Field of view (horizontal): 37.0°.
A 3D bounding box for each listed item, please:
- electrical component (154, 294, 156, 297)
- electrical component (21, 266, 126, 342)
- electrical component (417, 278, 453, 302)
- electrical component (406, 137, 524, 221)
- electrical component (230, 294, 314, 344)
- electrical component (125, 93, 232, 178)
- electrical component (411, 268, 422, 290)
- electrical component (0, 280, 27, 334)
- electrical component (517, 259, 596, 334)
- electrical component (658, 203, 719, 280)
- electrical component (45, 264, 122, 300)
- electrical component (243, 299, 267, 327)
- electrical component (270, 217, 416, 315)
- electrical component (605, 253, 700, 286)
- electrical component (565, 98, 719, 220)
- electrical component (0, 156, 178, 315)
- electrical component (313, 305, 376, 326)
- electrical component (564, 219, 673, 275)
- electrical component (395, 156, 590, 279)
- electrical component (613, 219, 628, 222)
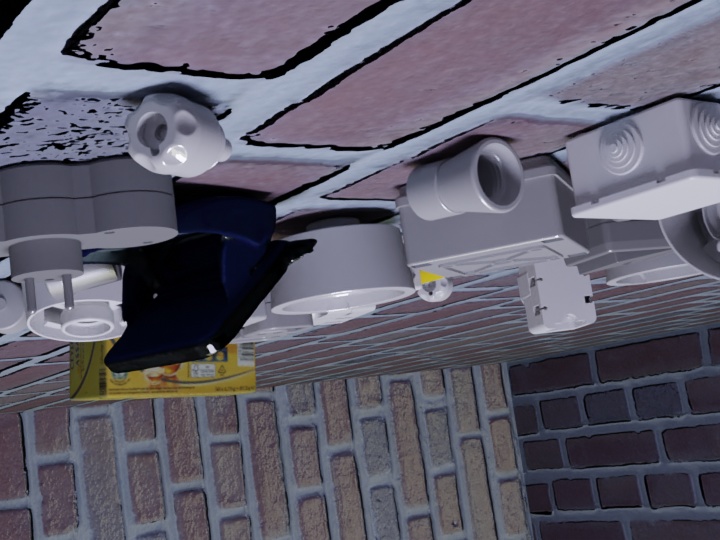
[{"bbox_3d":[-0.140,0.022,0.912,0.100,0.048,0.100,-2,170,-34],"label":"electrical component"},{"bbox_3d":[-0.213,0.017,0.838,0.099,0.064,0.099,-7,158,-3],"label":"electrical component"},{"bbox_3d":[0.082,0.016,1.128,0.035,0.035,0.061,-11,173,20],"label":"electrical component"},{"bbox_3d":[0.059,-0.051,0.640,0.044,0.044,0.065,-1,174,-40],"label":"electrical component"},{"bbox_3d":[-0.086,0.031,0.980,0.054,0.059,0.095,-3,170,-32],"label":"electrical component"},{"bbox_3d":[-0.077,-0.058,0.484,0.035,0.035,0.061,-11,174,21],"label":"electrical component"},{"bbox_3d":[0.000,0.000,0.898,0.077,0.047,0.066,-16,169,42],"label":"electrical component"},{"bbox_3d":[-0.285,0.032,0.872,0.040,0.040,0.078,-7,172,-7],"label":"electrical component"},{"bbox_3d":[0.178,0.010,0.988,0.050,0.089,0.055,-7,171,-9],"label":"electrical component"},{"bbox_3d":[0.251,-0.042,0.694,0.064,0.099,0.099,-9,174,-43],"label":"electrical component"},{"bbox_3d":[-0.189,-0.004,0.729,0.046,0.040,0.040,-13,172,-2],"label":"electrical component"},{"bbox_3d":[-0.111,0.012,0.813,0.047,0.065,0.077,-2,170,-33],"label":"electrical component"},{"bbox_3d":[-0.016,-0.006,0.799,0.108,0.060,0.108,-8,172,-1],"label":"electrical component"},{"bbox_3d":[0.260,-0.026,0.918,0.108,0.060,0.108,-8,172,-1],"label":"electrical component"},{"bbox_3d":[0.181,-0.064,0.634,0.100,0.048,0.100,-1,169,-39],"label":"electrical component"},{"bbox_3d":[-0.165,-0.014,0.561,0.138,0.073,0.052,-6,171,-13],"label":"electrical component"},{"bbox_3d":[-0.031,0.022,1.006,0.056,0.050,0.089,-4,171,-25],"label":"electrical component"},{"bbox_3d":[0.208,-0.033,0.825,0.096,0.061,0.062,-4,171,-23],"label":"electrical component"},{"bbox_3d":[0.094,-0.032,0.738,0.109,0.056,0.109,-11,171,20],"label":"electrical component"},{"bbox_3d":[0.197,-0.057,0.747,0.035,0.035,0.061,-1,166,-40],"label":"electrical component"}]
